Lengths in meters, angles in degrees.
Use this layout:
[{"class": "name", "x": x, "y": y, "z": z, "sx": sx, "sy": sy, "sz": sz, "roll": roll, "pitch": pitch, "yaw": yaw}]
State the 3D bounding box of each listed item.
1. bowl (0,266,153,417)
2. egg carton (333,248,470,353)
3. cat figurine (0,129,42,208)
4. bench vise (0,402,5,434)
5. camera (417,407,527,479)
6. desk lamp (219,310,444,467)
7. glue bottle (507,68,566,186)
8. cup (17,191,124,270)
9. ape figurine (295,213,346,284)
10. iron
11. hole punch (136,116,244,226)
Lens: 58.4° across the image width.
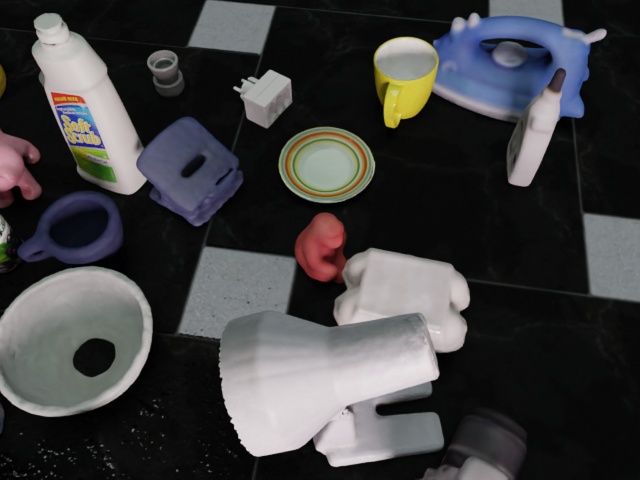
[{"class": "bowl", "x": -0.258, "y": 0.117, "z": 0.625, "sx": 0.167, "sy": 0.075, "sz": 0.167, "roll": 0, "pitch": 59, "yaw": 0}, {"class": "egg carton", "x": 0.094, "y": 0.070, "z": 0.656, "sx": 0.150, "sy": 0.069, "sz": 0.107, "roll": 11, "pitch": 59, "yaw": 7}, {"class": "cat figurine", "x": -0.412, "y": -0.104, "z": 0.735, "sx": 0.067, "sy": 0.118, "sz": 0.127, "roll": -17, "pitch": 60, "yaw": -10}, {"class": "bench vise", "x": -0.368, "y": 0.187, "z": 0.499, "sx": 0.122, "sy": 0.220, "sz": 0.207, "roll": -30, "pitch": 63, "yaw": -16}, {"class": "camera", "x": 0.162, "y": 0.236, "z": 0.537, "sx": 0.143, "sy": 0.101, "sz": 0.137, "roll": 26, "pitch": 62, "yaw": 15}, {"class": "desk lamp", "x": 0.022, "y": 0.135, "z": 0.532, "sx": 0.203, "sy": 0.214, "sz": 0.118, "roll": -7, "pitch": 59, "yaw": -4}, {"class": "glue bottle", "x": 0.277, "y": -0.147, "z": 0.726, "sx": 0.037, "sy": 0.173, "sz": 0.078, "roll": 9, "pitch": 59, "yaw": 6}, {"class": "cup", "x": -0.283, "y": 0.009, "z": 0.679, "sx": 0.118, "sy": 0.095, "sz": 0.091, "roll": -28, "pitch": 63, "yaw": -16}, {"class": "ape figurine", "x": 0.006, "y": 0.002, "z": 0.684, "sx": 0.076, "sy": 0.092, "sz": 0.078, "roll": 26, "pitch": 62, "yaw": 15}, {"class": "iron", "x": 0.261, "y": -0.262, "z": 0.814, "sx": 0.258, "sy": 0.141, "sz": 0.119, "roll": 15, "pitch": 60, "yaw": 9}, {"class": "hole punch", "x": -0.164, "y": -0.091, "z": 0.741, "sx": 0.101, "sy": 0.091, "sz": 0.109, "roll": 30, "pitch": 64, "yaw": 17}]
